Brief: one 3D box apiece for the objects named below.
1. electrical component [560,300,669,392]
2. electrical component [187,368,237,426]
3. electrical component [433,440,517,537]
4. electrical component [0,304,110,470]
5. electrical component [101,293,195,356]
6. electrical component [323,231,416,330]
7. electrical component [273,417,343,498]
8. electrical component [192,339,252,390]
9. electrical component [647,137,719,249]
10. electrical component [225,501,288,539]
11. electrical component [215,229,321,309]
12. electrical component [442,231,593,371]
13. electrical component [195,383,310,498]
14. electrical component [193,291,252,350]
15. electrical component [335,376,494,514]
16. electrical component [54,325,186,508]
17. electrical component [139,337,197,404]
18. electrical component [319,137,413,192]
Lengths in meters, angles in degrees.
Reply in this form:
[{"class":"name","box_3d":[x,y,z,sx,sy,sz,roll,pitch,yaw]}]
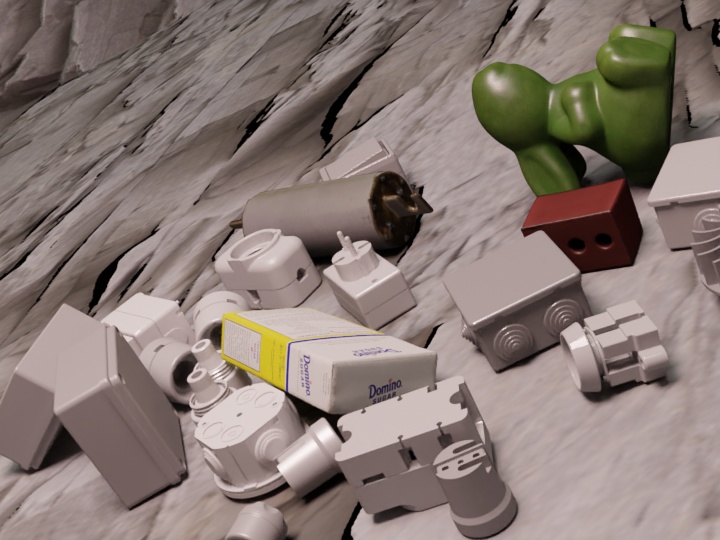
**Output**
[{"class":"electrical component","box_3d":[0.166,0.053,0.713,0.055,0.048,0.066,-18,25,1]},{"class":"electrical component","box_3d":[-0.116,0.107,0.858,0.048,0.062,0.048,-22,25,11]},{"class":"electrical component","box_3d":[0.069,0.131,0.650,0.040,0.046,0.040,-22,25,10]},{"class":"electrical component","box_3d":[-0.281,0.105,0.973,0.108,0.056,0.108,-57,8,32]},{"class":"electrical component","box_3d":[-0.205,0.066,1.028,0.061,0.061,0.096,-41,28,-29]},{"class":"electrical component","box_3d":[0.000,0.000,0.940,0.047,0.075,0.083,-31,25,-11]},{"class":"electrical component","box_3d":[-0.033,0.133,0.756,0.046,0.040,0.040,-36,25,-6]},{"class":"electrical component","box_3d":[-0.119,0.087,0.902,0.043,0.062,0.043,-22,25,11]},{"class":"electrical component","box_3d":[0.278,-0.061,0.821,0.100,0.048,0.099,-7,31,36]},{"class":"electrical component","box_3d":[-0.074,0.183,0.702,0.035,0.035,0.061,-8,33,34]},{"class":"electrical component","box_3d":[-0.093,-0.001,1.052,0.095,0.059,0.053,-1,35,44]},{"class":"electrical component","box_3d":[0.119,0.023,0.810,0.100,0.048,0.099,-26,24,1]},{"class":"electrical component","box_3d":[-0.079,0.126,0.799,0.080,0.051,0.080,-21,25,11]},{"class":"electrical component","box_3d":[-0.125,0.054,0.983,0.055,0.055,0.047,-25,28,4]},{"class":"electrical component","box_3d":[0.037,0.117,0.698,0.089,0.055,0.050,-21,25,12]},{"class":"electrical component","box_3d":[-0.193,0.115,0.864,0.056,0.108,0.108,-30,24,-2]},{"class":"electrical component","box_3d":[-0.161,0.090,0.948,0.047,0.055,0.055,8,41,45]},{"class":"electrical component","box_3d":[-0.002,-0.093,1.142,0.096,0.061,0.061,-26,25,1]}]
